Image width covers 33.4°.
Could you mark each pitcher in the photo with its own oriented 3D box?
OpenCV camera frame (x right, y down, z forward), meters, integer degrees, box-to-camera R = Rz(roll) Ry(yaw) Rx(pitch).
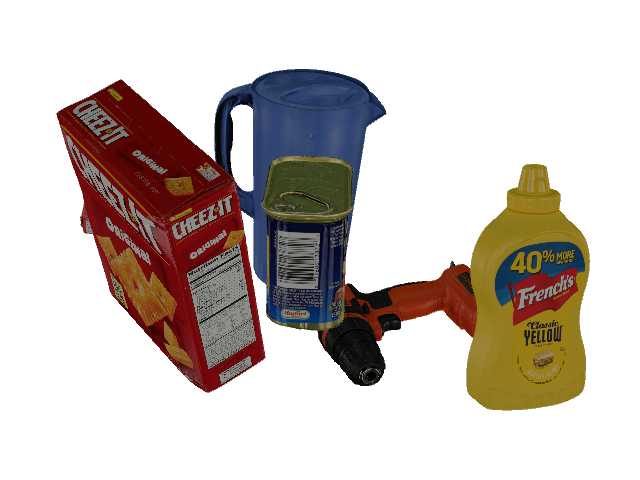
[{"bbox_3d":[-0.029,-0.067,1.221,0.144,0.243,0.149,-20,36,-40],"label":"pitcher"}]

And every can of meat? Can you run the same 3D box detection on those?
[{"bbox_3d":[-0.008,0.000,0.711,0.057,0.084,0.102,2,25,1],"label":"can of meat"}]

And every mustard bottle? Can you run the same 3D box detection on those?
[{"bbox_3d":[0.166,0.035,0.844,0.096,0.192,0.058,-5,15,-16],"label":"mustard bottle"}]

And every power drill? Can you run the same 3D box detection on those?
[{"bbox_3d":[0.089,0.083,1.115,0.187,0.057,0.184,-6,28,-15],"label":"power drill"}]

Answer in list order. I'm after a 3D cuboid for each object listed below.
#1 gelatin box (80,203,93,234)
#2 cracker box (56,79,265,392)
[{"bbox_3d":[-0.189,-0.039,1.065,0.089,0.073,0.030,5,-43,-4],"label":"gelatin box"},{"bbox_3d":[-0.129,0.001,0.874,0.072,0.214,0.164,-32,51,-23],"label":"cracker box"}]
